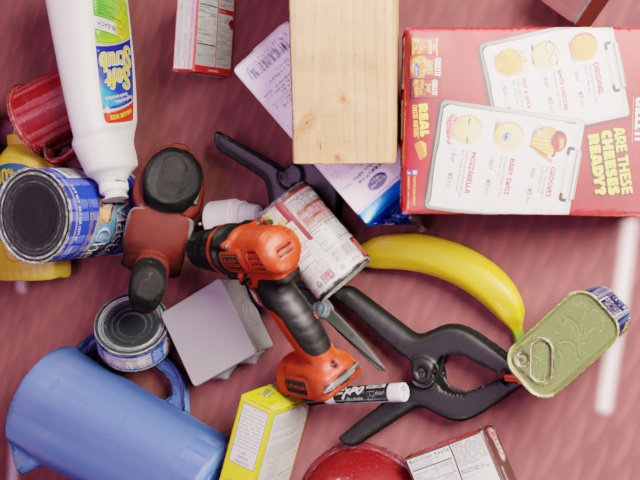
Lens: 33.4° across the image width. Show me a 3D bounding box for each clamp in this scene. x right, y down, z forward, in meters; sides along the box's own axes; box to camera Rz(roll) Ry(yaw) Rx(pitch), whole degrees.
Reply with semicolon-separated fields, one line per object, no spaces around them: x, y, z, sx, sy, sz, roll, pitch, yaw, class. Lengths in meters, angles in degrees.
-0.021;-0.077;1.100;0.120;0.039;0.171;-39;84;22;clamp
0.101;0.119;1.052;0.210;0.036;0.164;-8;90;31;clamp

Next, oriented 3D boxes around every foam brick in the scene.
0.235;-0.235;0.953;0.051;0.052;0.078;39;108;19;foam brick

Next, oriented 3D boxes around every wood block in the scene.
0.023;-0.175;0.924;0.090;0.090;0.206;0;104;6;wood block

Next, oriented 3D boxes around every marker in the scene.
0.033;0.154;1.066;0.121;0.020;0.020;-9;89;35;marker

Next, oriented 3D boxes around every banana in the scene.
0.121;0.034;1.036;0.198;0.037;0.070;29;105;22;banana

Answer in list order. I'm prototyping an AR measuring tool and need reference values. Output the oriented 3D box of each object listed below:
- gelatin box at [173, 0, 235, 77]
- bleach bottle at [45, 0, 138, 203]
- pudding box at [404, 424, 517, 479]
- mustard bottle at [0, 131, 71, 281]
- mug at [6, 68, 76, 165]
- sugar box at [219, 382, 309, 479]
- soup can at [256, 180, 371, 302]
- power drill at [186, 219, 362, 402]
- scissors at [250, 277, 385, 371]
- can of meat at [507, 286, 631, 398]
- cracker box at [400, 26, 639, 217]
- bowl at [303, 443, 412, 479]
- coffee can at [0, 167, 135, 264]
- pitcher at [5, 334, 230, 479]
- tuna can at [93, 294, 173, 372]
-0.122;-0.218;1.121;0.030;0.073;0.089;6;96;26;gelatin box
-0.235;-0.163;1.150;0.068;0.102;0.251;-15;80;24;bleach bottle
0.145;0.247;1.037;0.090;0.039;0.113;-26;80;26;pudding box
-0.342;-0.049;1.252;0.096;0.058;0.191;-1;92;31;mustard bottle
-0.289;-0.139;1.198;0.082;0.093;0.117;-22;59;21;mug
-0.065;0.240;1.112;0.048;0.093;0.176;23;103;24;sugar box
-0.007;0.001;1.048;0.069;0.068;0.102;-43;83;22;soup can
-0.050;0.066;1.053;0.185;0.057;0.187;1;124;59;power drill
-0.012;0.077;1.097;0.096;0.016;0.202;-46;61;30;scissors
0.227;0.089;0.960;0.057;0.083;0.102;49;112;15;can of meat
0.178;-0.103;0.942;0.213;0.072;0.164;0;95;3;cracker box
0.036;0.291;1.086;0.162;0.055;0.162;2;94;27;bowl
-0.268;-0.029;1.170;0.103;0.140;0.103;2;94;26;coffee can
-0.206;0.213;1.172;0.243;0.144;0.149;22;115;20;pitcher
-0.206;0.101;1.177;0.086;0.086;0.034;30;148;22;tuna can
